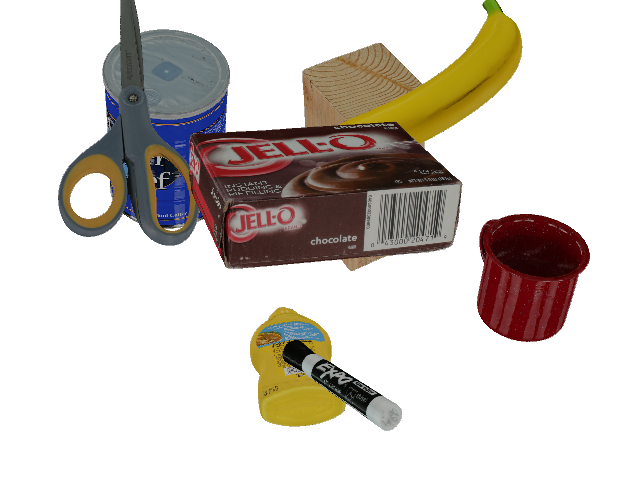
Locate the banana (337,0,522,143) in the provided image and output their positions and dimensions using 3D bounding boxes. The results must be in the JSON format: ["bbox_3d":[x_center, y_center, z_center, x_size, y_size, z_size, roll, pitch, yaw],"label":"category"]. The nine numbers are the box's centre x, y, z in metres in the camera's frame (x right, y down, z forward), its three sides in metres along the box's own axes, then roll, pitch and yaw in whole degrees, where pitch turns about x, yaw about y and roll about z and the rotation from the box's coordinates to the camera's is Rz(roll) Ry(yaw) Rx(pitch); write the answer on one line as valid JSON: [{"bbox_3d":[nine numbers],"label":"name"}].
[{"bbox_3d":[0.082,-0.106,0.765,0.197,0.037,0.070,-39,34,-19],"label":"banana"}]

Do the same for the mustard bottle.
[{"bbox_3d":[-0.033,0.136,1.245,0.096,0.058,0.191,-6,31,-7],"label":"mustard bottle"}]

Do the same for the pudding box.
[{"bbox_3d":[-0.001,-0.025,0.513,0.113,0.039,0.090,-3,26,-16],"label":"pudding box"}]

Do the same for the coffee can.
[{"bbox_3d":[-0.132,-0.094,0.915,0.102,0.103,0.140,0,-39,-8],"label":"coffee can"}]

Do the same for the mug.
[{"bbox_3d":[0.179,0.029,0.961,0.093,0.081,0.117,-18,44,-25],"label":"mug"}]

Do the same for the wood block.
[{"bbox_3d":[0.044,-0.081,1.074,0.090,0.206,0.091,-23,50,-18],"label":"wood block"}]

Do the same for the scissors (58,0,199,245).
[{"bbox_3d":[-0.139,-0.080,0.697,0.096,0.202,0.016,-16,-25,-18],"label":"scissors"}]

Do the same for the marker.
[{"bbox_3d":[0.011,0.097,0.738,0.020,0.020,0.121,0,17,-37],"label":"marker"}]
